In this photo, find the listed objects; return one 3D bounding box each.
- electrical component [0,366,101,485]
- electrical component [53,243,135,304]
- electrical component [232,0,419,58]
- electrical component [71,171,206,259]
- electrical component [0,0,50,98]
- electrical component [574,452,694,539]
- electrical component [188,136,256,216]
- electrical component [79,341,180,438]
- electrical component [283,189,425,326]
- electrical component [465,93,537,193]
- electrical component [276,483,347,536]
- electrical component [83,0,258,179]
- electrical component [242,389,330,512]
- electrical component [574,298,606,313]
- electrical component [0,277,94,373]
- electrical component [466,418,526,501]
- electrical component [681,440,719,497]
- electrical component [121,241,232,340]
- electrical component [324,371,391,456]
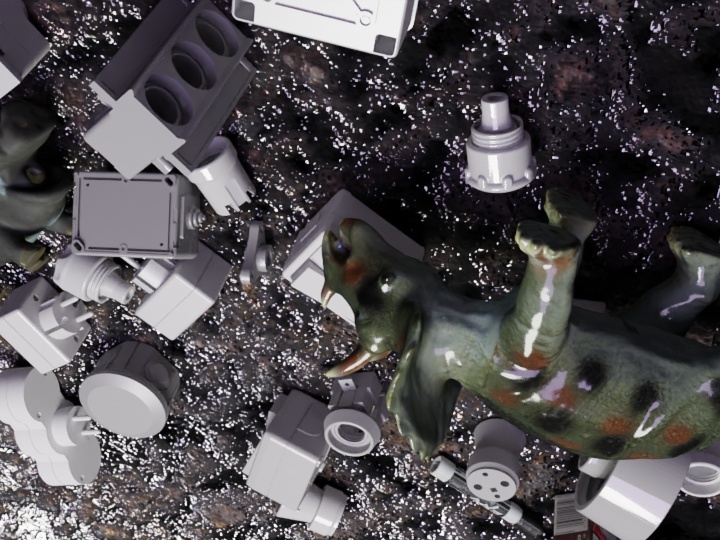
[{"bbox_3d":[-0.279,0.147,1.011,0.074,0.052,0.138,-6,127,22],"label":"electrical component"},{"bbox_3d":[-0.213,0.006,0.873,0.062,0.043,0.043,27,133,10],"label":"electrical component"},{"bbox_3d":[-0.015,-0.194,0.638,0.109,0.056,0.108,15,132,5],"label":"electrical component"},{"bbox_3d":[-0.158,-0.040,0.801,0.096,0.061,0.061,3,91,11],"label":"electrical component"},{"bbox_3d":[-0.317,-0.189,0.733,0.105,0.060,0.186,-26,118,33],"label":"electrical component"},{"bbox_3d":[0.205,0.149,0.831,0.060,0.108,0.108,27,132,2],"label":"electrical component"},{"bbox_3d":[-0.102,-0.068,0.784,0.040,0.040,0.046,-11,130,25],"label":"electrical component"},{"bbox_3d":[-0.203,0.106,0.954,0.080,0.051,0.080,9,131,10],"label":"electrical component"},{"bbox_3d":[0.000,0.000,0.795,0.096,0.061,0.062,36,130,-14],"label":"electrical component"},{"bbox_3d":[0.091,-0.085,0.707,0.048,0.048,0.062,1,123,17],"label":"electrical component"},{"bbox_3d":[-0.045,0.219,1.005,0.055,0.045,0.045,24,132,-4],"label":"electrical component"},{"bbox_3d":[-0.124,-0.117,0.693,0.063,0.121,0.079,-30,116,37],"label":"electrical component"},{"bbox_3d":[-0.062,0.161,0.947,0.061,0.061,0.096,27,132,6],"label":"electrical component"},{"bbox_3d":[0.143,0.035,0.795,0.065,0.044,0.044,19,132,8],"label":"electrical component"},{"bbox_3d":[-0.260,0.042,0.919,0.077,0.047,0.065,-22,120,31],"label":"electrical component"},{"bbox_3d":[0.114,0.158,0.898,0.045,0.055,0.045,9,131,10],"label":"electrical component"},{"bbox_3d":[0.269,0.148,0.847,0.040,0.046,0.040,9,131,10],"label":"electrical component"},{"bbox_3d":[-0.155,0.005,0.856,0.077,0.047,0.066,38,129,-16],"label":"electrical component"},{"bbox_3d":[-0.003,0.122,0.902,0.048,0.055,0.066,-9,126,24],"label":"electrical component"}]
